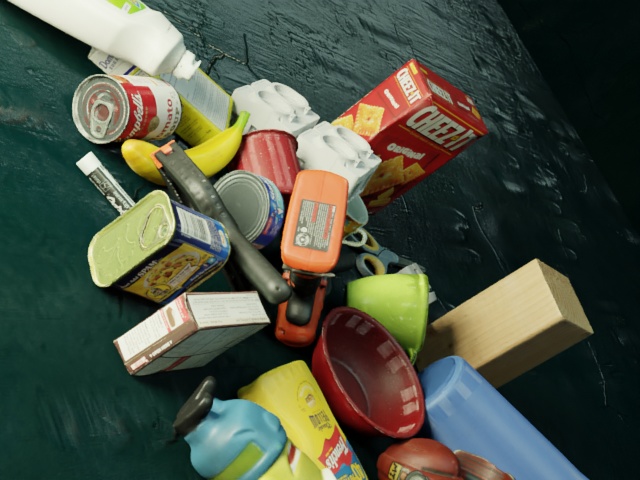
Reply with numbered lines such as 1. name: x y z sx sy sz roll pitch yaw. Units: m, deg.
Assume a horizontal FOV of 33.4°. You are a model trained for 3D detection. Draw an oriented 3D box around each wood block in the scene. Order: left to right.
1. wood block: 0.228 0.123 1.366 0.090 0.206 0.090 26 37 -47

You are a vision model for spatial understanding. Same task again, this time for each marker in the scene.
1. marker: -0.189 -0.034 1.036 0.121 0.020 0.020 50 25 -11

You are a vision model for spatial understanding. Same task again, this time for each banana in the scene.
1. banana: -0.144 -0.091 1.140 0.197 0.037 0.070 -27 123 -53

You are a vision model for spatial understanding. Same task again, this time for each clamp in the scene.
1. clamp: -0.100 -0.003 1.062 0.210 0.036 0.165 54 -17 12
2. clamp: -0.005 0.029 1.266 0.120 0.039 0.171 38 35 -20

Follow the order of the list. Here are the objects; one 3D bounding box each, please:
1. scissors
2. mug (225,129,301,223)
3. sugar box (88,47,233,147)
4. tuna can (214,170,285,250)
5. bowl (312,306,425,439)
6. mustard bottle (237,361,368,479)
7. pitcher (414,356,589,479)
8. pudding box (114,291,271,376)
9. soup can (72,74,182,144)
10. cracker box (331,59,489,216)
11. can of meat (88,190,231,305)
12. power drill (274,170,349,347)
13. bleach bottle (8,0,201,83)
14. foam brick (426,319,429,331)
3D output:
1. scissors: 0.097 0.039 1.468 0.201 0.016 0.096 32 35 -40
2. mug: -0.061 -0.063 1.240 0.117 0.093 0.081 87 -11 -62
3. sugar box: -0.178 -0.183 1.215 0.176 0.048 0.093 39 29 -25
4. tuna can: -0.081 -0.030 1.148 0.033 0.086 0.086 16 45 -56
5. bowl: 0.042 0.155 1.164 0.162 0.055 0.162 36 33 -28
6. mustard bottle: -0.002 0.212 1.018 0.192 0.058 0.096 60 24 11
7. pitcher: 0.200 0.254 1.267 0.243 0.149 0.144 47 44 -9
8. pudding box: -0.111 0.081 0.946 0.113 0.090 0.039 0 59 -61
9. soup can: -0.195 -0.134 1.093 0.068 0.069 0.102 59 24 8
10. cracker box: 0.096 -0.129 1.436 0.164 0.214 0.072 20 41 -52
11. can of meat: -0.143 0.011 0.966 0.083 0.102 0.057 26 36 -49
12. power drill: -0.007 0.001 1.105 0.188 0.057 0.184 98 1 -66
13. bleach bottle: -0.235 -0.238 1.088 0.250 0.068 0.102 32 30 -15
14. foam brick: 0.093 0.095 1.345 0.078 0.051 0.053 51 24 -8
